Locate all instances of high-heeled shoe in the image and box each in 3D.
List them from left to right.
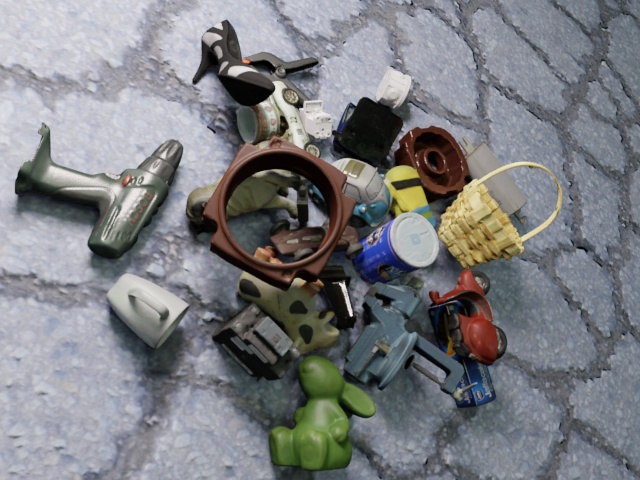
[{"bbox_3d":[-0.135,-0.324,0.957,0.145,0.249,0.086,-59,143,-11],"label":"high-heeled shoe"}]

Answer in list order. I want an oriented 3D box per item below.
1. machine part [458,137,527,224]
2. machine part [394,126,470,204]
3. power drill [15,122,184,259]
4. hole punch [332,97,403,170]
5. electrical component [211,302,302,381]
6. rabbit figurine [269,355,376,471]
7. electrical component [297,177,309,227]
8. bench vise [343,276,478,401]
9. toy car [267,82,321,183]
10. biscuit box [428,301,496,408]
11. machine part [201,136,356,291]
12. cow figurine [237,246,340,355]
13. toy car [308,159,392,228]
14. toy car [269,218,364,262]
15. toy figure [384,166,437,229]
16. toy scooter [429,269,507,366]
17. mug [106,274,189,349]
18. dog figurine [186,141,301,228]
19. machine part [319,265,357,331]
[{"bbox_3d":[0.399,-0.136,1.243,0.079,0.079,0.243,-39,94,-33],"label":"machine part"},{"bbox_3d":[0.246,-0.167,1.185,0.179,0.056,0.179,11,66,-25],"label":"machine part"},{"bbox_3d":[-0.342,-0.099,0.836,0.207,0.086,0.232,27,64,-26],"label":"power drill"},{"bbox_3d":[0.093,-0.222,1.115,0.142,0.092,0.115,28,91,-20],"label":"hole punch"},{"bbox_3d":[-0.096,0.161,0.834,0.115,0.134,0.058,46,58,-9],"label":"electrical component"},{"bbox_3d":[0.012,0.272,0.859,0.159,0.121,0.170,12,70,-32],"label":"rabbit figurine"},{"bbox_3d":[-0.032,-0.067,0.994,0.021,0.093,0.063,-2,36,-1],"label":"electrical component"},{"bbox_3d":[0.164,0.190,0.961,0.241,0.128,0.223,35,66,7],"label":"bench vise"},{"bbox_3d":[-0.058,-0.203,1.022,0.056,0.073,0.201,-14,79,-35],"label":"toy car"},{"bbox_3d":[0.279,0.222,1.057,0.059,0.063,0.202,-8,76,-30],"label":"biscuit box"},{"bbox_3d":[-0.062,-0.040,0.824,0.201,0.087,0.201,29,76,-3],"label":"machine part"},{"bbox_3d":[-0.052,0.112,0.895,0.195,0.085,0.127,36,102,2],"label":"cow figurine"},{"bbox_3d":[0.063,-0.103,1.014,0.162,0.102,0.109,28,56,9],"label":"toy car"},{"bbox_3d":[-0.002,-0.003,0.952,0.202,0.053,0.089,-3,48,-48],"label":"toy car"},{"bbox_3d":[0.186,-0.064,1.097,0.089,0.082,0.180,-26,83,-17],"label":"toy figure"},{"bbox_3d":[0.268,0.143,0.999,0.135,0.075,0.184,3,68,-26],"label":"toy scooter"},{"bbox_3d":[-0.260,0.098,0.790,0.107,0.109,0.081,34,70,1],"label":"mug"},{"bbox_3d":[-0.142,-0.105,0.937,0.191,0.121,0.172,-6,41,-13],"label":"dog figurine"},{"bbox_3d":[0.030,0.098,0.963,0.084,0.039,0.139,11,44,-30],"label":"machine part"}]
